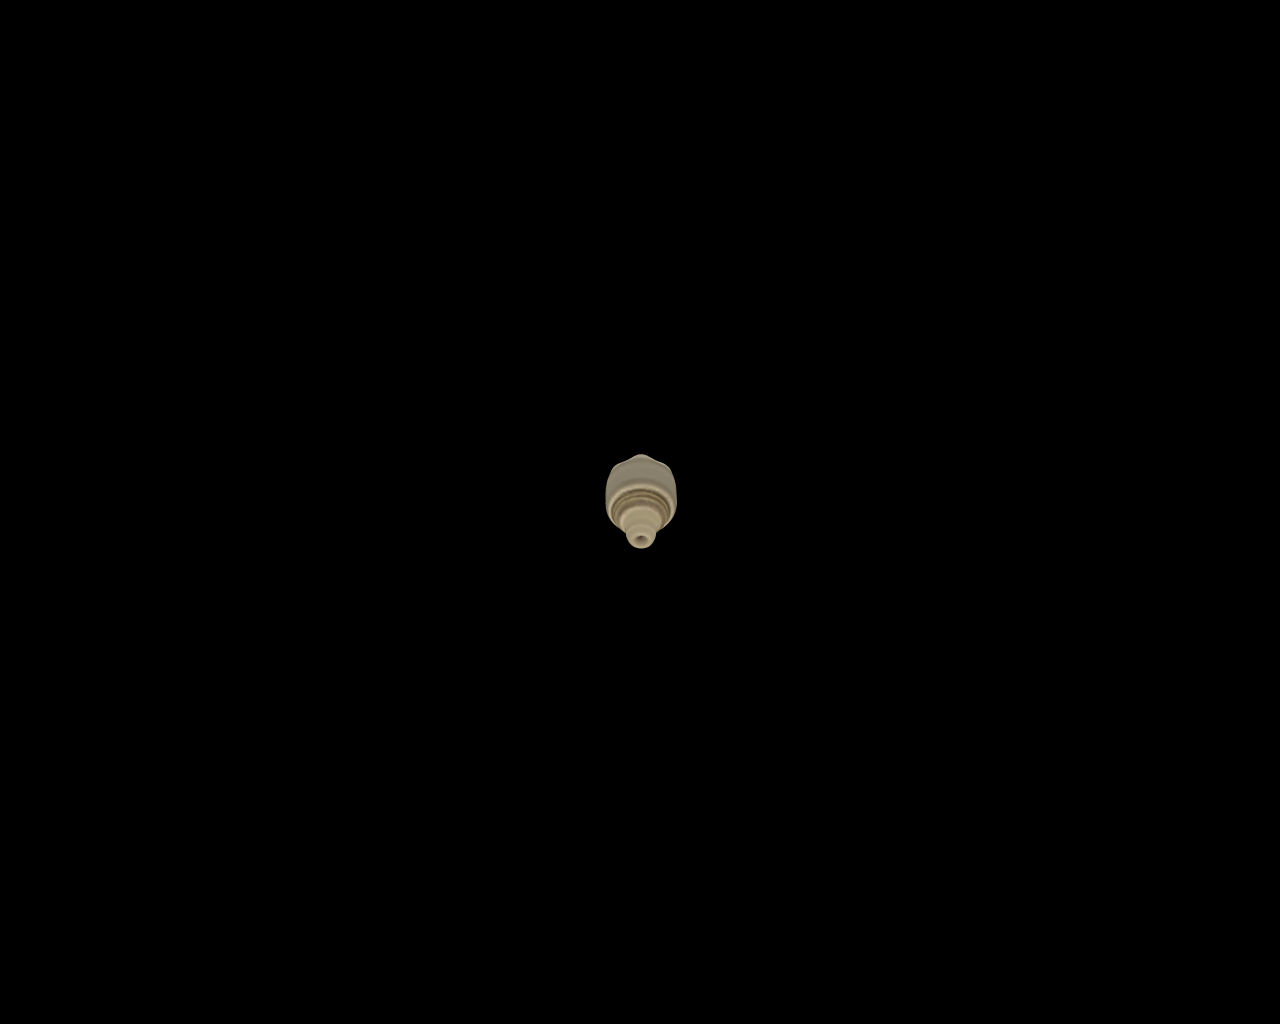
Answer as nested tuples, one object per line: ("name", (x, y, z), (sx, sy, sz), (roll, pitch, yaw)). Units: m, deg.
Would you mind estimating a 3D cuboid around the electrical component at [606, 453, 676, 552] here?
("electrical component", (0.001, -0.003, 0.650), (0.043, 0.043, 0.062), (0, 41, 0))
